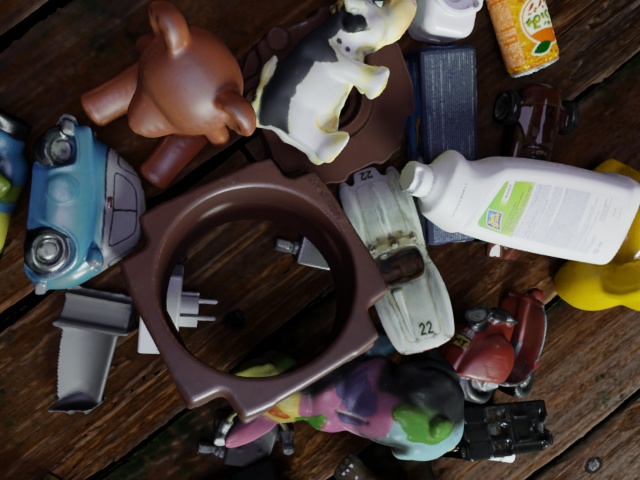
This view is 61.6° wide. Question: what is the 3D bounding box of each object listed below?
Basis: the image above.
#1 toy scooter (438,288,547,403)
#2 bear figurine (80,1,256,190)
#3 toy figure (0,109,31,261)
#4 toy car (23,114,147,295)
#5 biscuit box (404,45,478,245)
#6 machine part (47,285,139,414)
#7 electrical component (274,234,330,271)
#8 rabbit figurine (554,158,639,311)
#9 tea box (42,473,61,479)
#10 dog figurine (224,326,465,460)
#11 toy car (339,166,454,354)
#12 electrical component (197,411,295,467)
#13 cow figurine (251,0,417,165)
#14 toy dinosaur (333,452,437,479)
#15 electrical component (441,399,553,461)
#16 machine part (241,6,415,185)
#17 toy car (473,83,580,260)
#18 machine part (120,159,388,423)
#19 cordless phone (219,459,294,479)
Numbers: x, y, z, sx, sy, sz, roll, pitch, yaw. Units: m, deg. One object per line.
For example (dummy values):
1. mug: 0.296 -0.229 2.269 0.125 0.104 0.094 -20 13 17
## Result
1. toy scooter: 0.209 0.114 0.621 0.184 0.075 0.135 13 97 -41
2. bear figurine: -0.127 -0.109 0.446 0.132 0.196 0.120 -40 111 0
3. toy figure: -0.316 -0.033 0.484 0.089 0.082 0.180 29 93 -15
4. toy car: -0.216 -0.030 0.500 0.103 0.109 0.161 8 92 -29
5. biscuit box: 0.130 -0.100 0.574 0.063 0.059 0.202 -8 105 -10
6. machine part: -0.238 0.115 0.557 0.084 0.039 0.138 14 98 -20
7. electrical component: -0.001 -0.002 0.589 0.094 0.021 0.063 14 99 -14
8. rabbit figurine: 0.354 0.019 0.618 0.122 0.162 0.173 25 114 -28
9. tea box: -0.267 0.350 0.588 0.169 0.068 0.098 42 91 -19
10. dog figurine: 0.013 0.166 0.556 0.219 0.192 0.108 -7 111 -27
11. toy car: 0.078 0.017 0.559 0.073 0.056 0.201 -19 77 3
12. electrical component: -0.080 0.225 0.612 0.102 0.045 0.078 20 96 -16
13. cow figurine: 0.010 -0.158 0.476 0.098 0.068 0.167 30 94 -14
14. toy dinosaur: 0.126 0.344 0.606 0.471 0.199 0.105 23 111 -49
15. electrical component: 0.181 0.222 0.628 0.134 0.115 0.058 -2 69 -12
16. machine part: 0.009 -0.143 0.541 0.179 0.056 0.179 -3 104 -13
17. toy car: 0.232 -0.074 0.608 0.089 0.053 0.202 7 100 -17
18. machine part: -0.059 0.044 0.494 0.201 0.087 0.201 -28 76 -18
19. cordless phone: -0.064 0.351 0.632 0.147 0.089 0.184 -24 132 5
